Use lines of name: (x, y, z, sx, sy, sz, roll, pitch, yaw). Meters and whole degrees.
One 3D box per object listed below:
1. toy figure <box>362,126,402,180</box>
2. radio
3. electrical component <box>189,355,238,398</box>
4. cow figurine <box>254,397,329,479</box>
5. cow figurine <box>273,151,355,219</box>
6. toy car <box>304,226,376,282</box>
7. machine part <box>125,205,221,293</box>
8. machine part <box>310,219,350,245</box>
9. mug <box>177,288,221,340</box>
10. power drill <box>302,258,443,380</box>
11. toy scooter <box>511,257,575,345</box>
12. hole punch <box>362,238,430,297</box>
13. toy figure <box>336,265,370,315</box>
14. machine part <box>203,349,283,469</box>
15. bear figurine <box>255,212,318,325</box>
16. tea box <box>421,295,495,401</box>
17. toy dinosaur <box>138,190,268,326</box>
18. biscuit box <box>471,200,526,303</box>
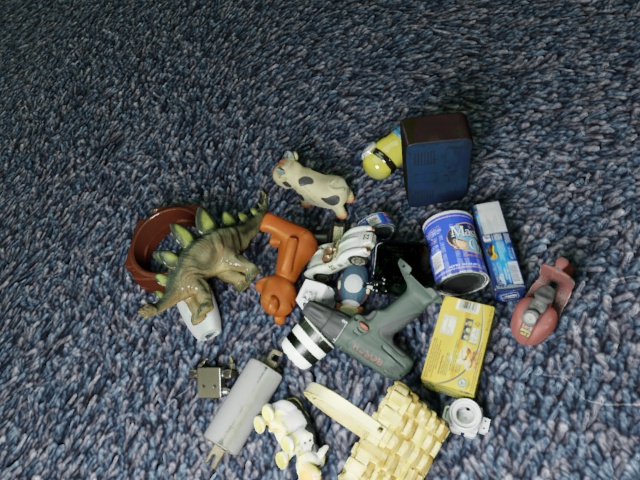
toy figure: (0.180, -0.212, 1.249, 0.180, 0.082, 0.089, -29, 54, -5)
radio: (0.239, -0.161, 1.112, 0.131, 0.229, 0.073, -8, 62, 7)
electrical component: (-0.213, 0.279, 1.091, 0.102, 0.045, 0.078, -10, 86, 13)
cow figurine: (-0.037, 0.362, 0.969, 0.167, 0.098, 0.068, 47, 125, 31)
cow figurine: (-0.023, -0.129, 1.230, 0.195, 0.127, 0.085, 20, 64, 23)
toy car: (0.040, 0.029, 1.104, 0.202, 0.056, 0.073, -30, 35, 46)
machine part: (-0.341, 0.019, 1.258, 0.202, 0.087, 0.201, -2, 59, 14)
machine part: (-0.002, -0.004, 1.202, 0.139, 0.039, 0.084, -3, 68, 12)
mug: (-0.256, 0.155, 1.143, 0.081, 0.109, 0.107, -30, 67, 2)
power drill: (0.110, 0.132, 1.004, 0.232, 0.086, 0.207, 42, 86, 6)
toy scooter: (0.406, 0.099, 0.961, 0.075, 0.135, 0.184, 30, 73, 27)
hole punch: (0.158, 0.053, 1.088, 0.142, 0.092, 0.115, 5, 101, -2)
toy figure: (0.062, 0.124, 1.095, 0.064, 0.057, 0.154, -7, 58, 34)
machine part: (-0.146, 0.316, 1.027, 0.079, 0.079, 0.243, 21, 68, 26)
bear figurine: (-0.086, 0.063, 1.104, 0.132, 0.120, 0.196, 21, 74, 20)
tea box: (0.255, 0.198, 0.985, 0.098, 0.068, 0.169, 14, 65, 23)
toy dinosaur: (-0.221, 0.026, 1.148, 0.198, 0.105, 0.471, 49, 39, 1)
biscuit box: (0.352, 0.022, 1.067, 0.059, 0.062, 0.203, -10, 58, 9)
